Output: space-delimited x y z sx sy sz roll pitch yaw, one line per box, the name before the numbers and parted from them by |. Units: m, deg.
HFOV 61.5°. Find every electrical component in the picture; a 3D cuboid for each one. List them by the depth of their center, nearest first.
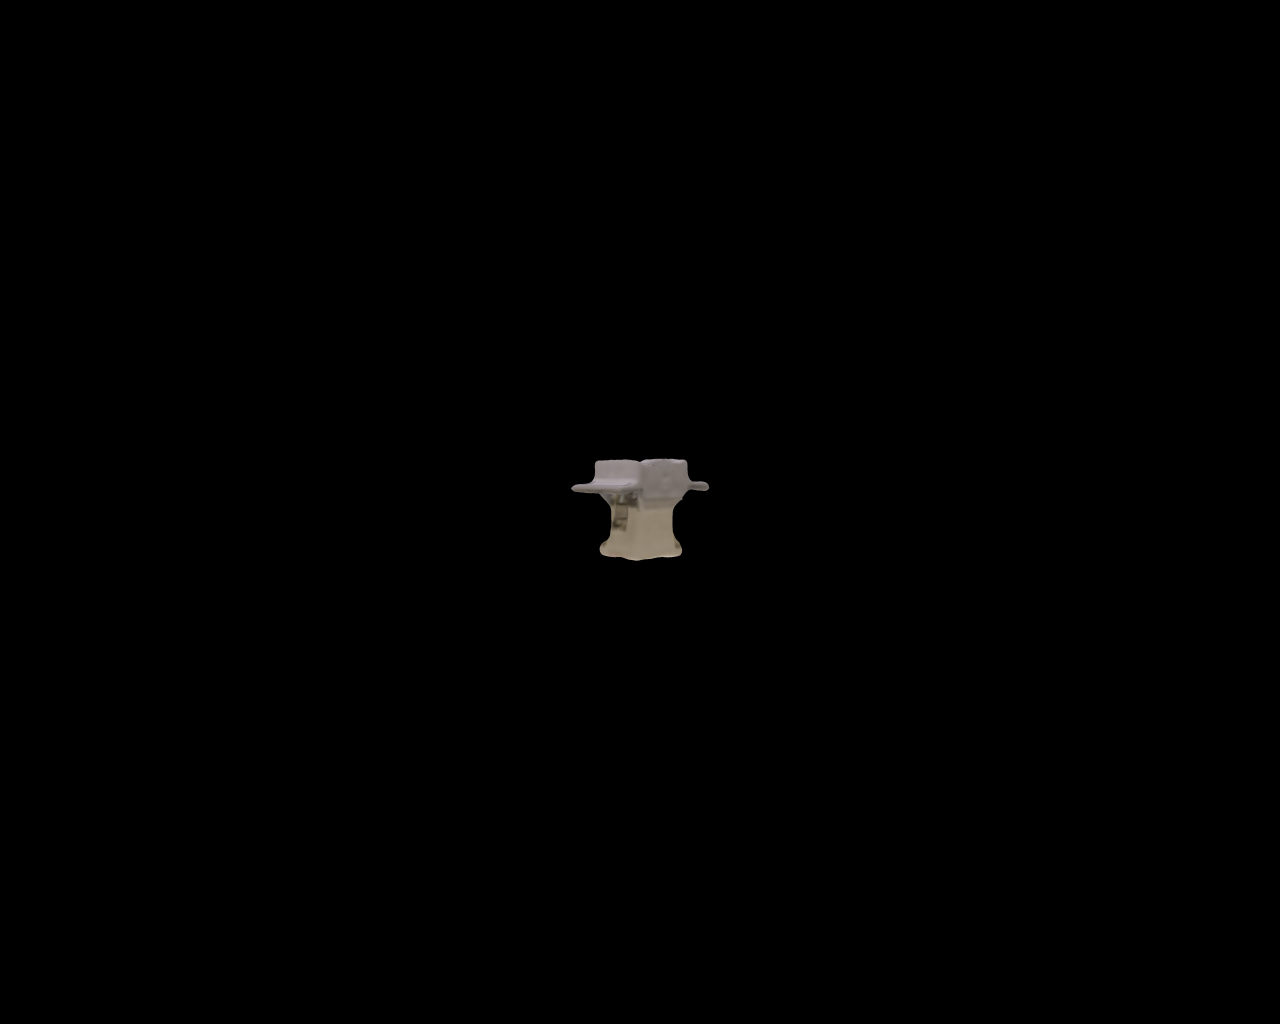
electrical component | 0.001 -0.003 0.650 0.081 0.063 0.042 -4 6 -43
